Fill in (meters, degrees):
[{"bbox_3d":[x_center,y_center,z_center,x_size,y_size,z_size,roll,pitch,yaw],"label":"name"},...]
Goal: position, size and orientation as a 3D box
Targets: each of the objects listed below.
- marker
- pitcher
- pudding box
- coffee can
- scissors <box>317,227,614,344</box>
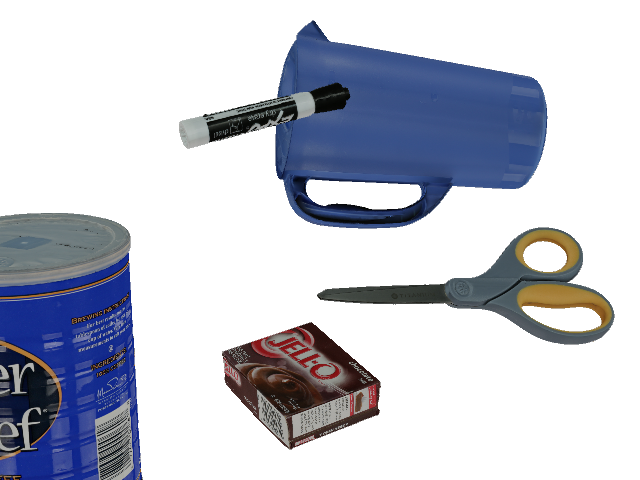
[{"bbox_3d":[-0.036,-0.085,0.721,0.121,0.020,0.020,-17,6,-19],"label":"marker"},{"bbox_3d":[0.079,-0.101,0.993,0.242,0.149,0.145,6,35,-9],"label":"pitcher"},{"bbox_3d":[-0.017,0.118,0.886,0.089,0.039,0.114,-18,34,-27],"label":"pudding box"},{"bbox_3d":[-0.145,0.066,0.542,0.103,0.140,0.103,0,16,0],"label":"coffee can"},{"bbox_3d":[0.101,0.020,0.717,0.201,0.096,0.016,13,-36,-6],"label":"scissors"}]
